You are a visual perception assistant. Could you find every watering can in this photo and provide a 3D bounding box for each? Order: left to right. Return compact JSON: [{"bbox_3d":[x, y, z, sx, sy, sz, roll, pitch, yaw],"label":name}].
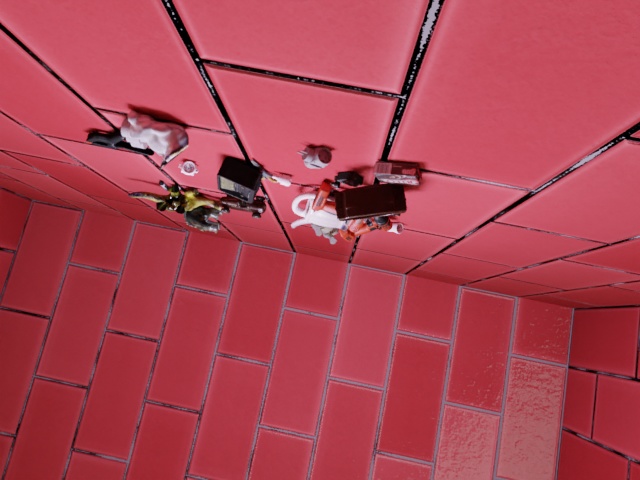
[{"bbox_3d":[0.006,-0.094,1.860,0.224,0.106,0.342,13,161,-5],"label":"watering can"}]

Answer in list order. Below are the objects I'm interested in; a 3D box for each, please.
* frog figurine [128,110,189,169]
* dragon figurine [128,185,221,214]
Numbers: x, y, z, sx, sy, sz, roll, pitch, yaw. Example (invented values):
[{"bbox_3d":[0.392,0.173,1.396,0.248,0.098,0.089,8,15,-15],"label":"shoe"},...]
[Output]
[{"bbox_3d":[-0.433,-0.286,1.372,0.158,0.123,0.137,52,168,-13],"label":"frog figurine"},{"bbox_3d":[-0.606,-0.171,2.275,0.411,0.122,0.242,10,179,13],"label":"dragon figurine"}]
